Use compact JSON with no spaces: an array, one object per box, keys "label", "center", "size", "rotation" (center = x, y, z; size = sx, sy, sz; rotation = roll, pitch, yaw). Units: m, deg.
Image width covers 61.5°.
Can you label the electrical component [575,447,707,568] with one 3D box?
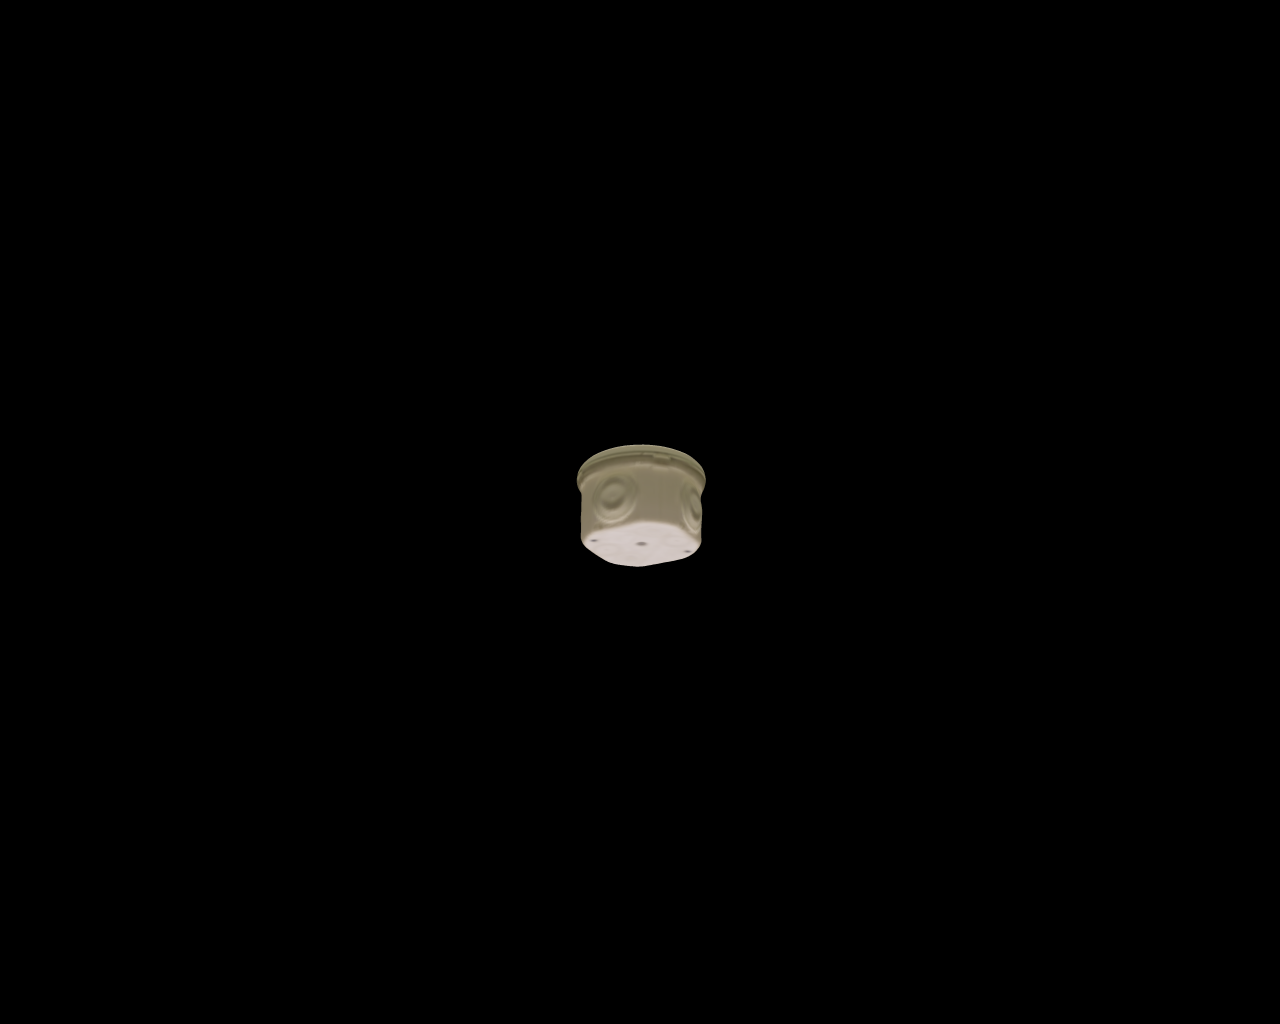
[{"label":"electrical component","center":[0.001,-0.003,0.650],"size":[0.080,0.051,0.080],"rotation":[0,-25,0]}]
